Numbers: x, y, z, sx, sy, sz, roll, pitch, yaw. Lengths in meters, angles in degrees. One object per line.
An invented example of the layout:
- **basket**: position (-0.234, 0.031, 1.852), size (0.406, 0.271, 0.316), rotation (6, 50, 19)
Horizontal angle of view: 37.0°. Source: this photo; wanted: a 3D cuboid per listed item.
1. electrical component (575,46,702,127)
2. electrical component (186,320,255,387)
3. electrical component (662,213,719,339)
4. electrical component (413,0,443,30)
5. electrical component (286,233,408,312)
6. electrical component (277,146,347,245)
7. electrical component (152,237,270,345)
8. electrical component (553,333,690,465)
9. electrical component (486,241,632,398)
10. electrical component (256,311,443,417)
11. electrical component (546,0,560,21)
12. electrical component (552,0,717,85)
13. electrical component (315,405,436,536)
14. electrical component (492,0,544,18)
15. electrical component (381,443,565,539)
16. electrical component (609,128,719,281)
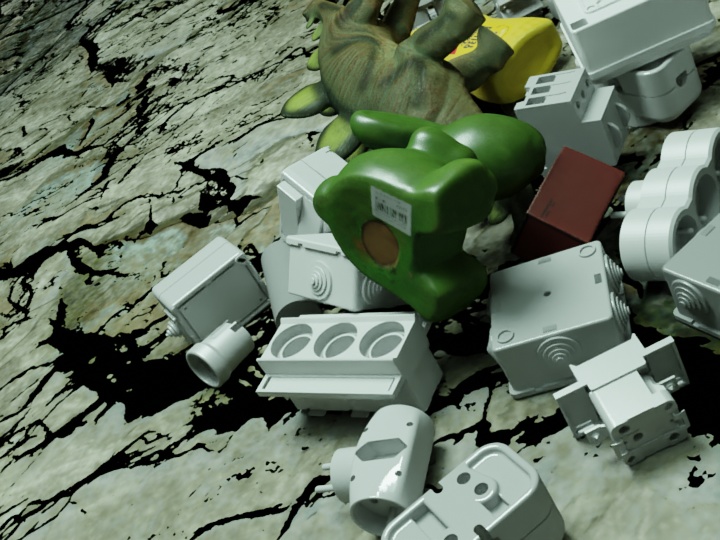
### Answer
- **electrical component**: position (0.237, -0.162, 0.911), size (0.054, 0.059, 0.095), rotation (-43, 35, -17)
- **electrical component**: position (-0.117, 0.069, 0.906), size (0.040, 0.040, 0.046), rotation (9, 44, 45)
- **electrical component**: position (0.257, 0.001, 0.691), size (0.100, 0.048, 0.100), rotation (-40, 34, -14)
- **electrical component**: position (0.079, -0.297, 1.216), size (0.078, 0.057, 0.058), rotation (-24, 34, 11)
- **electrical component**: position (0.000, 0.000, 0.861), size (0.100, 0.048, 0.100), rotation (-5, 12, -42)
- **electrical component**: position (-0.033, -0.046, 0.930), size (0.061, 0.096, 0.062), rotation (-32, 58, -30)
- **electrical component**: position (-0.138, 0.025, 0.959), size (0.096, 0.061, 0.061), rotation (-40, 34, -13)
- **electrical component**: position (0.167, 0.082, 0.664), size (0.081, 0.042, 0.063), rotation (-28, 37, 5)
- **electrical component**: position (0.137, 0.032, 0.745), size (0.100, 0.048, 0.099), rotation (-18, 35, 19)
- **electrical component**: position (-0.006, 0.071, 0.793), size (0.121, 0.063, 0.078), rotation (-3, 42, 35)
- **electrical component**: position (0.223, -0.284, 1.084), size (0.054, 0.059, 0.095), rotation (-32, 33, -1)
- **electrical component**: position (0.221, -0.217, 0.888), size (0.109, 0.056, 0.108), rotation (-23, 34, 13)
- **electrical component**: position (0.007, 0.135, 0.717), size (0.079, 0.043, 0.077), rotation (-12, 38, 26)
- **electrical component**: position (0.158, -0.285, 1.120), size (0.042, 0.063, 0.081), rotation (-28, -8, 6)
- **electrical component**: position (0.068, 0.156, 0.626), size (0.095, 0.059, 0.054), rotation (-38, 34, -10)
- **electrical component**: position (0.218, -0.048, 0.783), size (0.074, 0.052, 0.138), rotation (-1, 43, 42)
